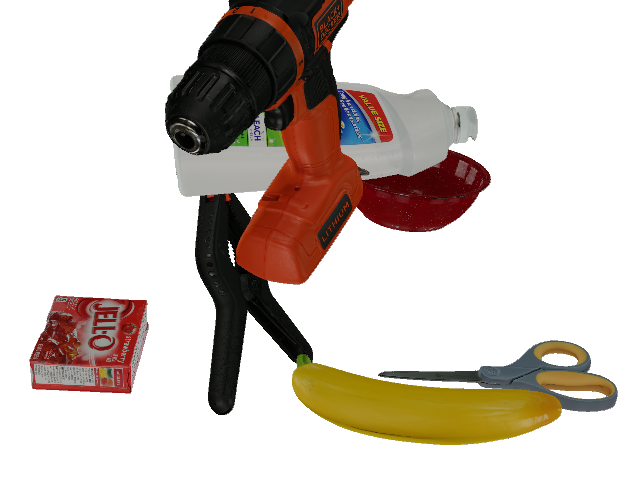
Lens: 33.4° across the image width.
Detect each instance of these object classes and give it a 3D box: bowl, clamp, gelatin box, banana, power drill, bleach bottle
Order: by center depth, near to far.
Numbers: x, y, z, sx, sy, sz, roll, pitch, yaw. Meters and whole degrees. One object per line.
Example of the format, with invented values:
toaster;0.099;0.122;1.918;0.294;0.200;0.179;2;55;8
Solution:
power drill;-0.023;-0.063;0.625;0.057;0.188;0.184;19;51;20
banana;0.057;0.106;0.714;0.198;0.037;0.069;9;34;26
gelatin box;-0.172;0.077;0.806;0.073;0.030;0.089;3;30;-1
bleach bottle;0.004;-0.095;0.892;0.250;0.102;0.068;-5;-31;-5
clamp;-0.070;0.048;1.027;0.036;0.210;0.164;-12;-1;30
bowl;0.091;-0.051;1.095;0.162;0.055;0.162;5;24;-2

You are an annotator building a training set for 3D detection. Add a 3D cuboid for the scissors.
scissors;0.155;0.108;0.925;0.202;0.016;0.096;10;29;6
